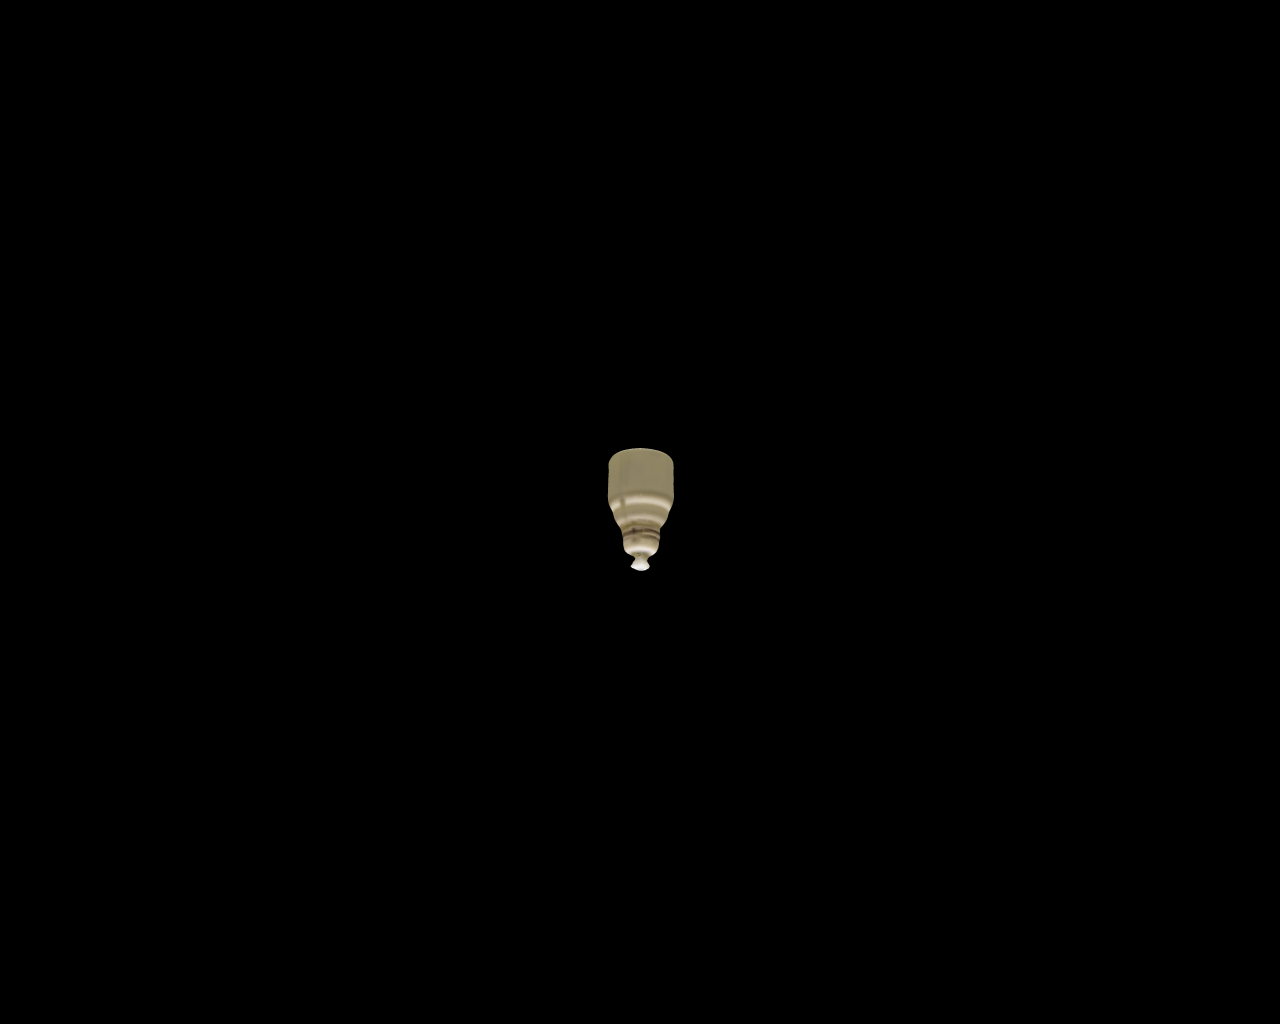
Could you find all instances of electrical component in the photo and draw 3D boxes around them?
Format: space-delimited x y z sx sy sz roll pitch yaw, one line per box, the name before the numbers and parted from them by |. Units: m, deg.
electrical component | 0.001 -0.003 0.650 0.040 0.078 0.040 0 -20 0
